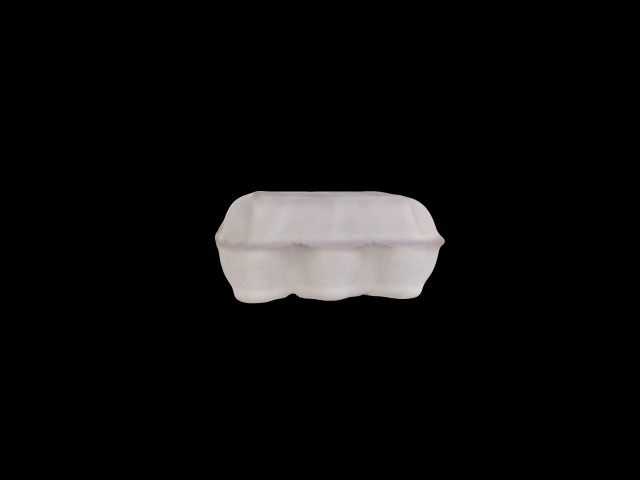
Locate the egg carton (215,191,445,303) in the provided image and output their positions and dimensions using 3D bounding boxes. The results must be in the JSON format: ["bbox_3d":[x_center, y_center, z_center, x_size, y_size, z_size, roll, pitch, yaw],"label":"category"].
[{"bbox_3d":[0.004,0.001,0.400,0.150,0.069,0.107,-1,7,-9],"label":"egg carton"}]
